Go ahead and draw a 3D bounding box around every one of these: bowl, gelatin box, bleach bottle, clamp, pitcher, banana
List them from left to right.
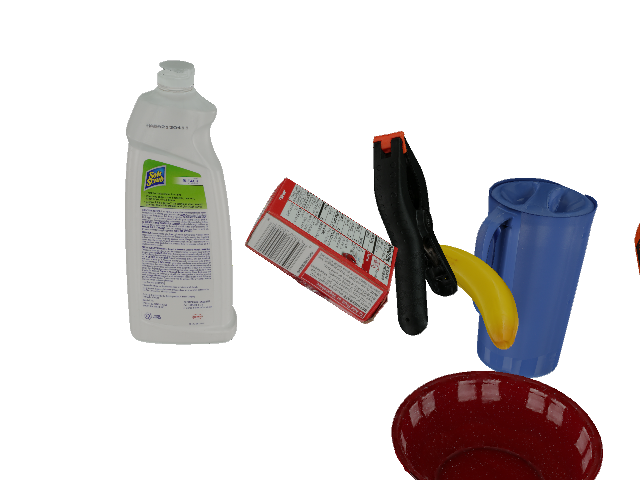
[{"bbox_3d":[-0.120,-0.032,0.940,0.102,0.251,0.068,1,24,-9],"label":"bleach bottle"},{"bbox_3d":[0.003,0.005,0.654,0.089,0.030,0.073,33,20,-5],"label":"gelatin box"},{"bbox_3d":[0.076,-0.005,0.922,0.039,0.171,0.120,-15,18,20],"label":"clamp"},{"bbox_3d":[0.155,0.050,1.116,0.069,0.037,0.198,-35,39,-13],"label":"banana"},{"bbox_3d":[0.136,0.172,0.837,0.162,0.055,0.162,0,32,0],"label":"bowl"},{"bbox_3d":[0.260,0.052,1.363,0.149,0.243,0.145,5,23,2],"label":"pitcher"}]

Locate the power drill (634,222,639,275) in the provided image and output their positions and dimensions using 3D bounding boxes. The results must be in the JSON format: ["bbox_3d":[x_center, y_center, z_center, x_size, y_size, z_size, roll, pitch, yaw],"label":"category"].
[{"bbox_3d":[0.262,-0.039,0.737,0.057,0.188,0.184,5,38,9],"label":"power drill"}]
